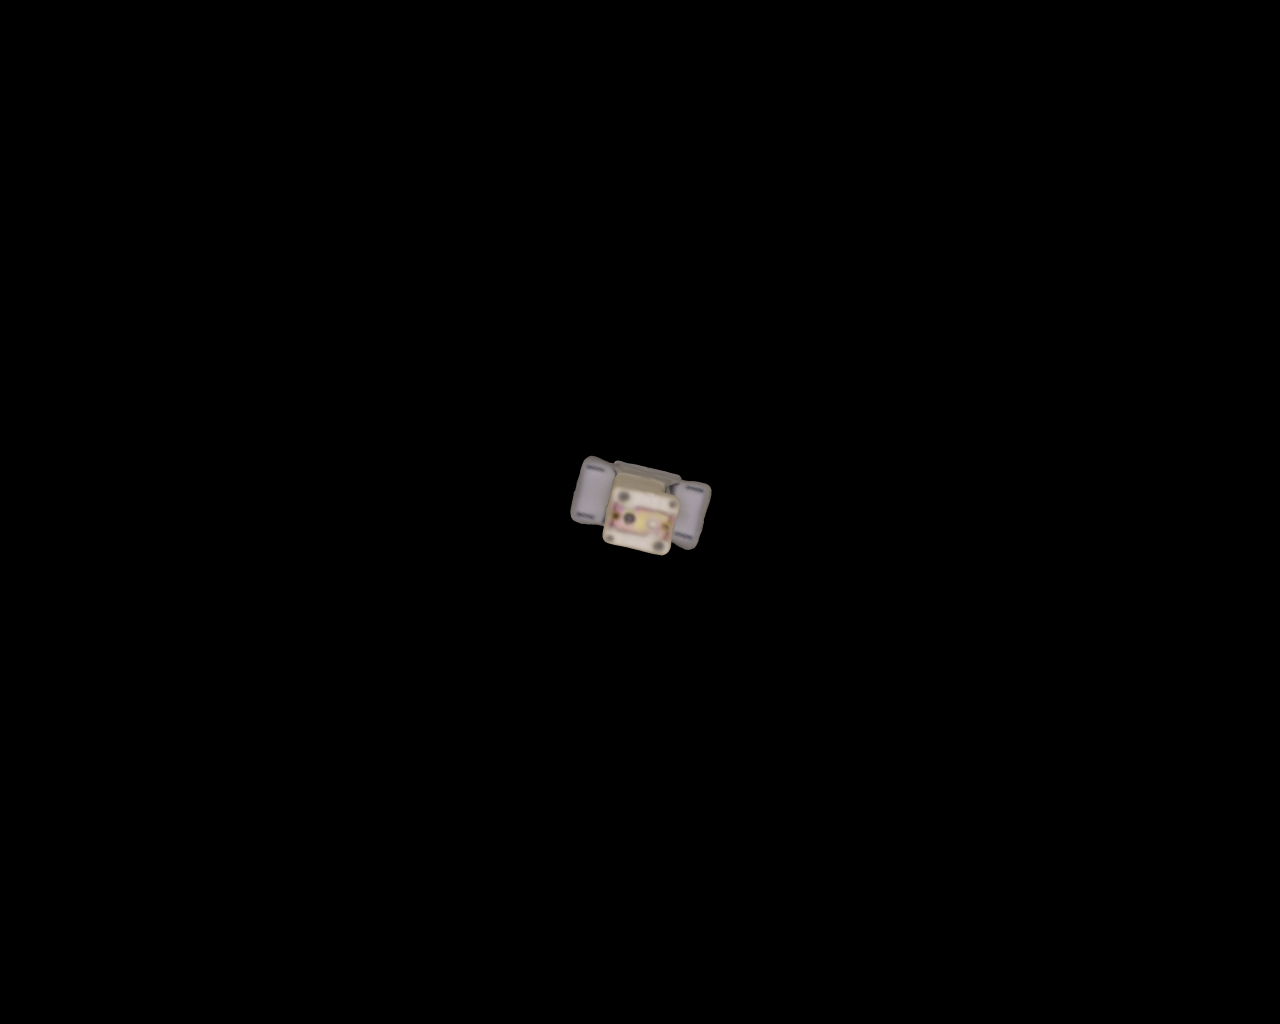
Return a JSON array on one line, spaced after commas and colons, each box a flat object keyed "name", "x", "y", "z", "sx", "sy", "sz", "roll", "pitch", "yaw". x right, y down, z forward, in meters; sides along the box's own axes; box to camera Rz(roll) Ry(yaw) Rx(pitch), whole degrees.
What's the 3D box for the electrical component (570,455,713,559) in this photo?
[{"name": "electrical component", "x": 0.001, "y": -0.003, "z": 0.650, "sx": 0.081, "sy": 0.042, "sz": 0.064, "roll": 13, "pitch": 16, "yaw": -4}]
